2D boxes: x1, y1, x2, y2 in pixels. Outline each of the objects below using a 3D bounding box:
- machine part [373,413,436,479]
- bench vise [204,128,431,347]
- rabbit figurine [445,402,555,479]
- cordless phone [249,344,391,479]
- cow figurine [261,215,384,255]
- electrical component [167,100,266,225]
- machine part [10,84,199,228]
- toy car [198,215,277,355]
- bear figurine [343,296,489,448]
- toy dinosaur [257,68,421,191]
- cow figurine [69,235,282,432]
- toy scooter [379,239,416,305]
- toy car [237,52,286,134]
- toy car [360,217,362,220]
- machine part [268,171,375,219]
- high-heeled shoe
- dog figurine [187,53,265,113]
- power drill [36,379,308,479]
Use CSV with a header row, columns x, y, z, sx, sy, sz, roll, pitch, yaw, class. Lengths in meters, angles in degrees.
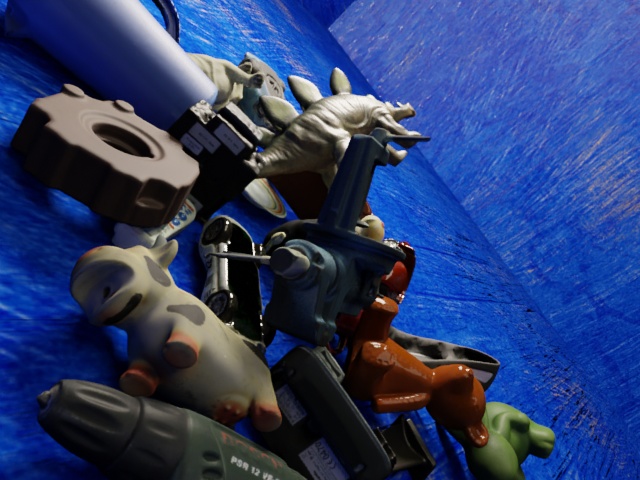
x,y,z,sx,sy,sz,roll,pitch,yaw,class
0.098,0.255,0.652,0.138,0.039,0.084,23,39,-53,machine part
0.022,-0.013,0.570,0.129,0.240,0.223,15,-6,37,bench vise
0.257,0.294,0.788,0.159,0.121,0.170,49,17,17,rabbit figurine
0.013,0.178,0.566,0.146,0.089,0.184,53,8,11,cordless phone
-0.001,-0.004,0.724,0.098,0.167,0.068,20,60,-45,cow figurine
-0.135,-0.100,0.657,0.114,0.134,0.058,45,21,-17,electrical component
-0.207,-0.086,0.543,0.179,0.056,0.179,31,20,-13,machine part
-0.096,0.049,0.591,0.073,0.056,0.202,41,23,-37,toy car
0.131,0.169,0.670,0.196,0.131,0.120,17,39,2,bear figurine
0.000,-0.157,0.837,0.471,0.105,0.198,-30,74,-39,toy dinosaur
-0.119,0.076,0.447,0.194,0.085,0.127,47,10,-25,cow figurine
0.109,0.049,0.846,0.075,0.135,0.183,20,-14,19,toy scooter
-0.119,-0.251,0.992,0.109,0.103,0.161,15,53,-60,toy car
0.056,0.020,0.875,0.053,0.089,0.202,11,-11,25,toy car
0.005,-0.090,0.969,0.201,0.087,0.201,53,17,8,machine part
0.135,0.140,0.772,0.248,0.145,0.086,50,19,-5,high-heeled shoe
-0.208,-0.256,0.854,0.190,0.121,0.172,14,3,-31,dog figurine
-0.080,0.205,0.335,0.231,0.086,0.207,37,17,-38,power drill
